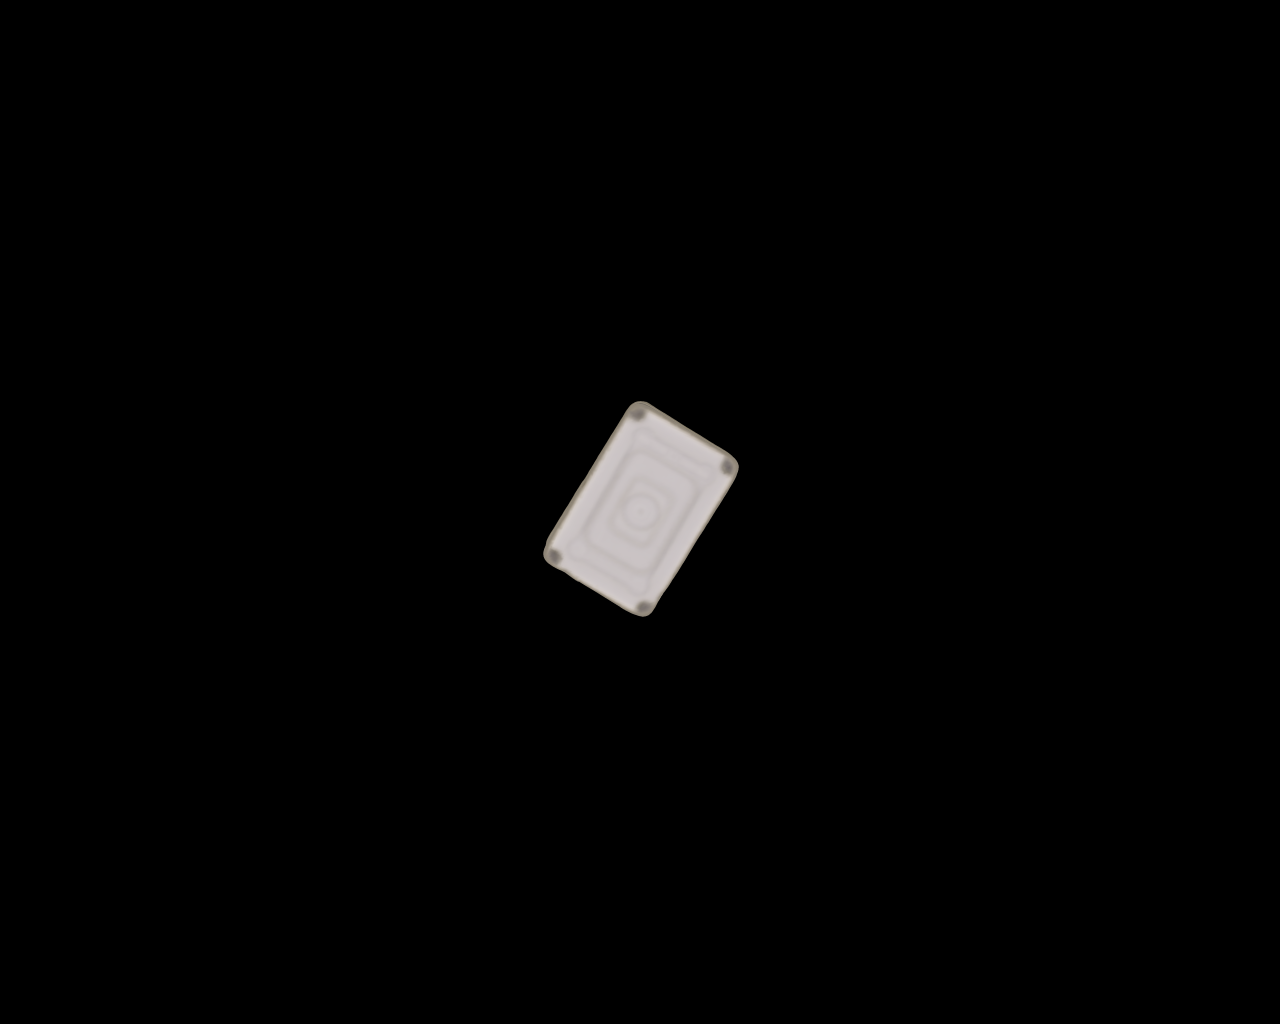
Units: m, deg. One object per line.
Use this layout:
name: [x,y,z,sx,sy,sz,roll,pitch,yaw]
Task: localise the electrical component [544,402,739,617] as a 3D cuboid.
electrical component: [0.001,-0.003,0.650,0.078,0.113,0.057,32,4,-2]
